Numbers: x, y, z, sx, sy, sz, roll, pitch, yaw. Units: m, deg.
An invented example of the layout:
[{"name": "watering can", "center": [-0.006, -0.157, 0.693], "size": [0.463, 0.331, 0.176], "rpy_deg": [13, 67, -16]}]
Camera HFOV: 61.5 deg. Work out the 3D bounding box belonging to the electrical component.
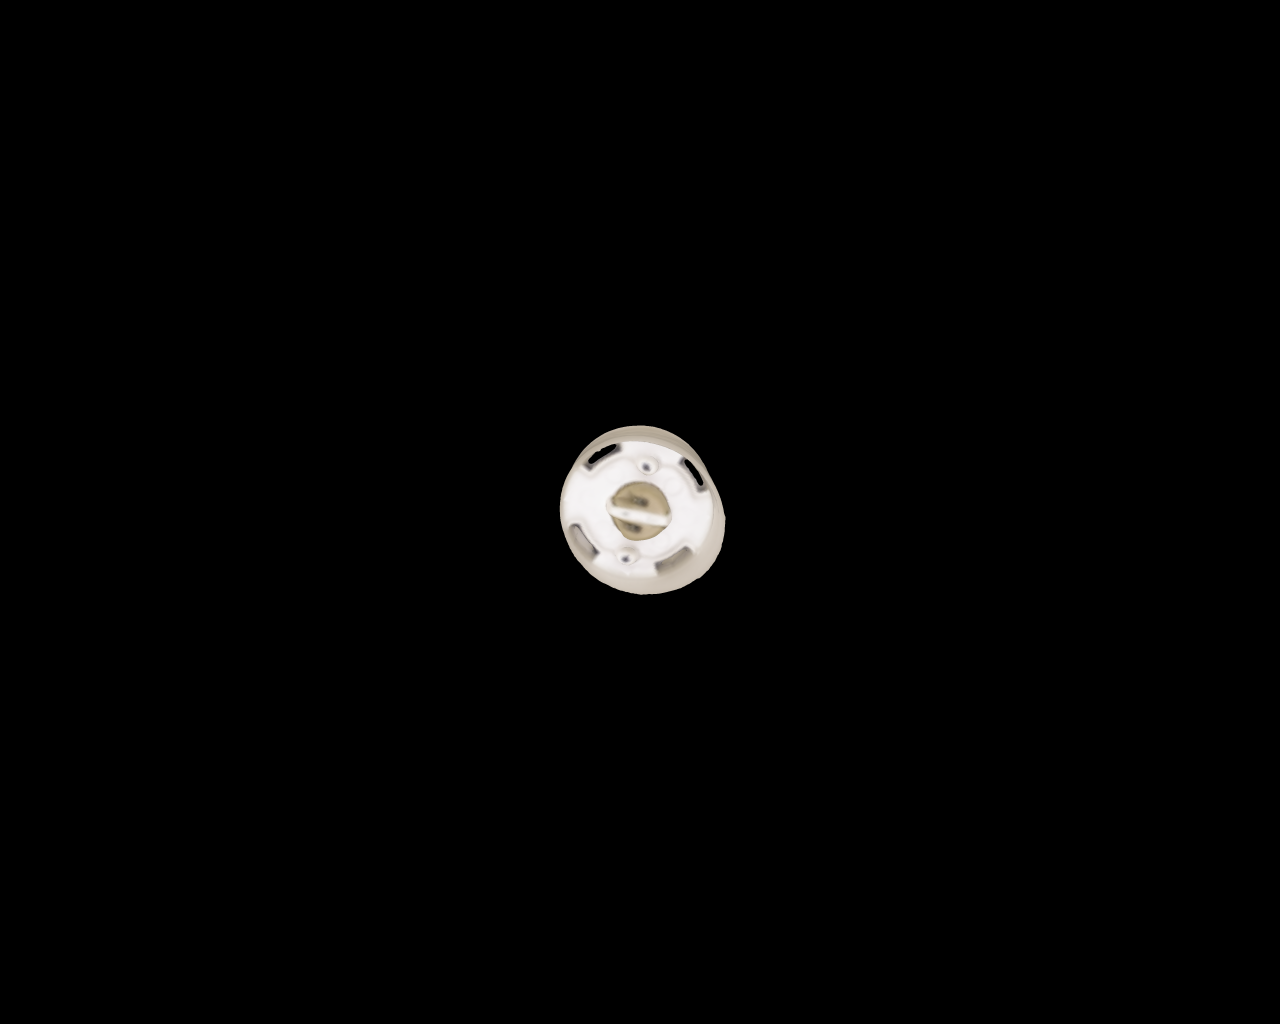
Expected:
[{"name": "electrical component", "center": [0.001, -0.003, 0.650], "size": [0.099, 0.099, 0.064], "rpy_deg": [0, 21, 0]}]
